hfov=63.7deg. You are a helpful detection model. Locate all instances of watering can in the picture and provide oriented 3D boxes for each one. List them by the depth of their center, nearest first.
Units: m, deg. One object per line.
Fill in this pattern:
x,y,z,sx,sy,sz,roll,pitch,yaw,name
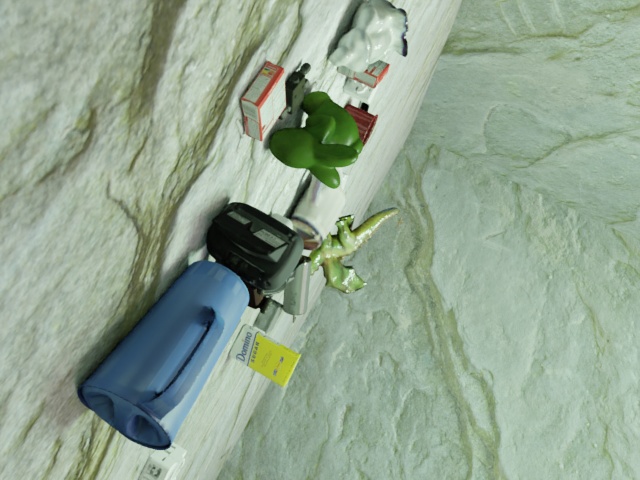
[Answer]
0.004,-0.068,1.353,0.227,0.104,0.341,-60,164,-19,watering can

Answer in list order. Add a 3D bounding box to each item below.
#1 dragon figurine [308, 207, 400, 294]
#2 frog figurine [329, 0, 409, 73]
0.082,0.046,1.633,0.122,0.411,0.243,177,-98,-83,dragon figurine
0.080,-0.380,0.975,0.160,0.123,0.136,-25,175,-7,frog figurine
